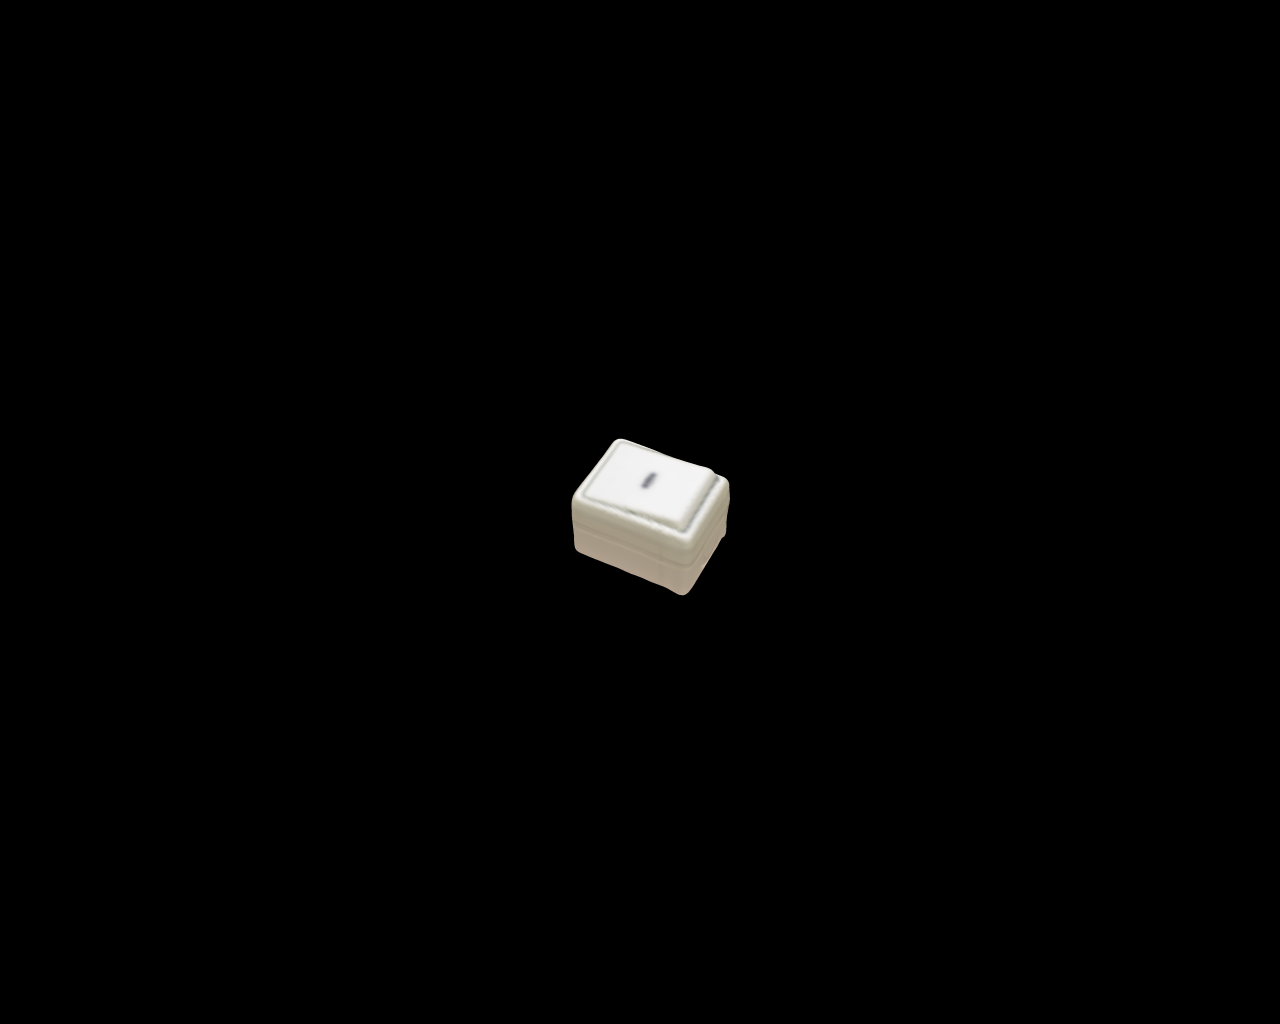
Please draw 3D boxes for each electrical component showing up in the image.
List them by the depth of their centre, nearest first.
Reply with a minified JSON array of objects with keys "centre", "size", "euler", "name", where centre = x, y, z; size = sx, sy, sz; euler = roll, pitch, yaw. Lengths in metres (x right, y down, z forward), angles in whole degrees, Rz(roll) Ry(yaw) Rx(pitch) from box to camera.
[{"centre":[0.001,-0.003,0.650],"size":[0.096,0.062,0.061],"euler":[22,-38,18],"name":"electrical component"}]
